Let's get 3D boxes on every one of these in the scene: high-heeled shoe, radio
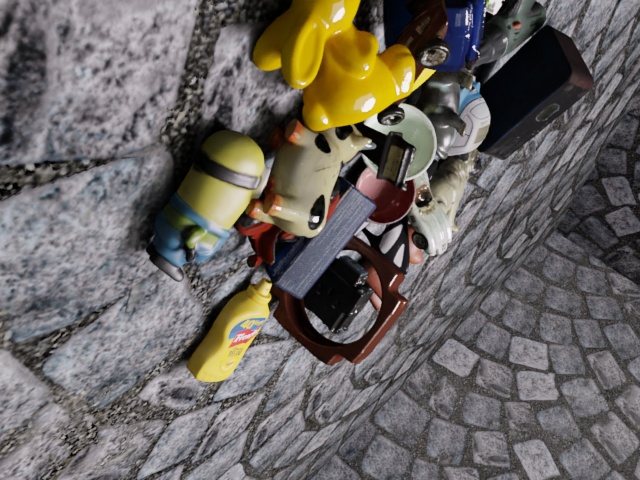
[{"bbox_3d":[0.184,-0.049,1.043,0.249,0.145,0.086,-43,155,-11],"label":"high-heeled shoe"},{"bbox_3d":[0.374,-0.262,0.993,0.073,0.131,0.229,7,144,-32],"label":"radio"}]

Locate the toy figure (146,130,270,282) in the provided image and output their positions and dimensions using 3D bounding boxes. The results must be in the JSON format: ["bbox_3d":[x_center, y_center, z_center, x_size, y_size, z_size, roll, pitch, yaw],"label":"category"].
[{"bbox_3d":[-0.130,-0.040,0.611,0.180,0.082,0.089,-49,158,3],"label":"toy figure"}]

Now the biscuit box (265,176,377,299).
[{"bbox_3d":[-0.002,-0.003,0.864,0.062,0.059,0.202,34,100,-30],"label":"biscuit box"}]

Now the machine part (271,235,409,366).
[{"bbox_3d":[0.034,0.096,0.928,0.201,0.202,0.087,-54,158,7],"label":"machine part"}]

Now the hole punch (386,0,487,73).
[{"bbox_3d":[0.149,-0.282,0.704,0.092,0.116,0.142,-35,152,-13],"label":"hole punch"}]

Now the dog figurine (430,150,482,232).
[{"bbox_3d":[0.260,-0.124,1.148,0.172,0.121,0.190,-7,117,-60],"label":"dog figurine"}]

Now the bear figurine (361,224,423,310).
[{"bbox_3d":[0.179,0.054,1.213,0.196,0.132,0.120,-36,-174,-19],"label":"bear figurine"}]

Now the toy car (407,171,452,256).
[{"bbox_3d":[0.184,-0.066,0.991,0.073,0.201,0.056,-32,-172,-36],"label":"toy car"}]

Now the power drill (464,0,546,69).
[{"bbox_3d":[0.324,-0.393,0.875,0.232,0.086,0.207,-31,146,-38],"label":"power drill"}]

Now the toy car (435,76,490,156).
[{"bbox_3d":[0.259,-0.215,0.990,0.109,0.103,0.161,-27,149,-42],"label":"toy car"}]

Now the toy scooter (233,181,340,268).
[{"bbox_3d":[-0.052,-0.024,0.769,0.184,0.075,0.135,-22,143,-40],"label":"toy scooter"}]

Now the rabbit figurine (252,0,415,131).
[{"bbox_3d":[0.008,-0.218,0.588,0.162,0.122,0.173,-29,135,-20],"label":"rabbit figurine"}]

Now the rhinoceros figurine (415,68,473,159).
[{"bbox_3d":[0.187,-0.201,0.885,0.073,0.112,0.190,-64,166,-64],"label":"rhinoceros figurine"}]

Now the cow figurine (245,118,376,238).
[{"bbox_3d":[-0.005,-0.096,0.682,0.127,0.086,0.195,28,70,-33],"label":"cow figurine"}]

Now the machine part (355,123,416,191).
[{"bbox_3d":[0.077,-0.130,0.758,0.039,0.139,0.084,-27,138,-32],"label":"machine part"}]

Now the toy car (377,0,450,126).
[{"bbox_3d":[0.103,-0.223,0.674,0.053,0.089,0.202,0,164,-13],"label":"toy car"}]

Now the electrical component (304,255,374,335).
[{"bbox_3d":[0.034,0.096,1.032,0.058,0.115,0.134,-11,135,-60],"label":"electrical component"}]
